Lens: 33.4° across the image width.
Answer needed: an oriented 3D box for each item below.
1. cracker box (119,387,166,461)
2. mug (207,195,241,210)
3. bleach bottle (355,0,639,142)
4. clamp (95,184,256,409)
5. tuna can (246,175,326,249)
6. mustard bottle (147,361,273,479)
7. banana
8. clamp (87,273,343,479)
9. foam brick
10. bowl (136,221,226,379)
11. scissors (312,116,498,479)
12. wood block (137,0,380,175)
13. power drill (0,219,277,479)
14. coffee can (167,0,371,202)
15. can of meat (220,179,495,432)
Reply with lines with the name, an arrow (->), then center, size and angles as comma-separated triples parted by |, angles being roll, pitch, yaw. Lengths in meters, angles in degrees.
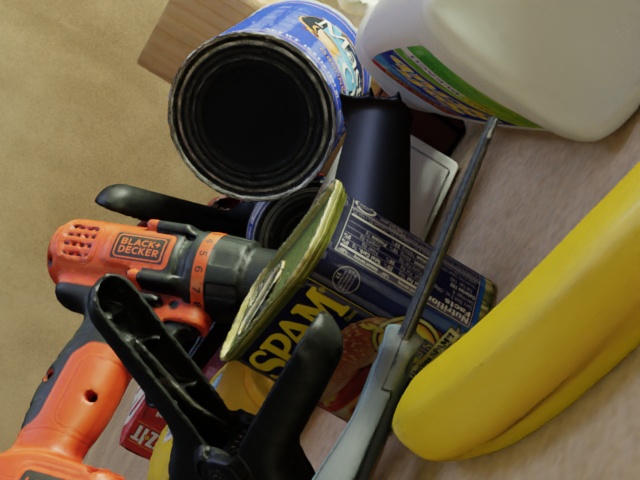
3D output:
cracker box -> -0.100, 0.086, 0.997 | 0.214, 0.072, 0.164 | -58, 8, 16
mug -> -0.039, -0.021, 0.890 | 0.081, 0.117, 0.093 | -83, -7, -58
bleach bottle -> 0.074, -0.093, 0.530 | 0.068, 0.102, 0.251 | -58, 7, 0
clamp -> -0.050, 0.020, 0.742 | 0.036, 0.209, 0.164 | 28, 127, 50
tuna can -> -0.005, 0.001, 0.694 | 0.086, 0.086, 0.034 | -59, 10, 3
mustard bottle -> -0.052, 0.112, 0.685 | 0.096, 0.058, 0.192 | -59, 7, -36
banana -> 0.071, 0.027, 0.345 | 0.198, 0.037, 0.069 | -50, 14, 47
clamp -> -0.029, 0.091, 0.467 | 0.120, 0.171, 0.039 | 3, 34, 37
foam brick -> 0.058, -0.075, 0.702 | 0.053, 0.051, 0.078 | -56, 9, 20
bowl -> -0.081, 0.043, 0.849 | 0.055, 0.162, 0.162 | -32, -16, -49
scissors -> 0.021, 0.057, 0.396 | 0.096, 0.016, 0.202 | -45, -25, -58
wood block -> -0.020, -0.127, 0.803 | 0.090, 0.206, 0.090 | -56, 9, 24
power drill -> -0.092, 0.077, 0.591 | 0.057, 0.185, 0.187 | 68, -145, -53
coffee can -> -0.027, -0.094, 0.683 | 0.103, 0.103, 0.140 | -56, 2, 23
can of meat -> 0.015, 0.035, 0.475 | 0.102, 0.084, 0.057 | -51, 12, 45
